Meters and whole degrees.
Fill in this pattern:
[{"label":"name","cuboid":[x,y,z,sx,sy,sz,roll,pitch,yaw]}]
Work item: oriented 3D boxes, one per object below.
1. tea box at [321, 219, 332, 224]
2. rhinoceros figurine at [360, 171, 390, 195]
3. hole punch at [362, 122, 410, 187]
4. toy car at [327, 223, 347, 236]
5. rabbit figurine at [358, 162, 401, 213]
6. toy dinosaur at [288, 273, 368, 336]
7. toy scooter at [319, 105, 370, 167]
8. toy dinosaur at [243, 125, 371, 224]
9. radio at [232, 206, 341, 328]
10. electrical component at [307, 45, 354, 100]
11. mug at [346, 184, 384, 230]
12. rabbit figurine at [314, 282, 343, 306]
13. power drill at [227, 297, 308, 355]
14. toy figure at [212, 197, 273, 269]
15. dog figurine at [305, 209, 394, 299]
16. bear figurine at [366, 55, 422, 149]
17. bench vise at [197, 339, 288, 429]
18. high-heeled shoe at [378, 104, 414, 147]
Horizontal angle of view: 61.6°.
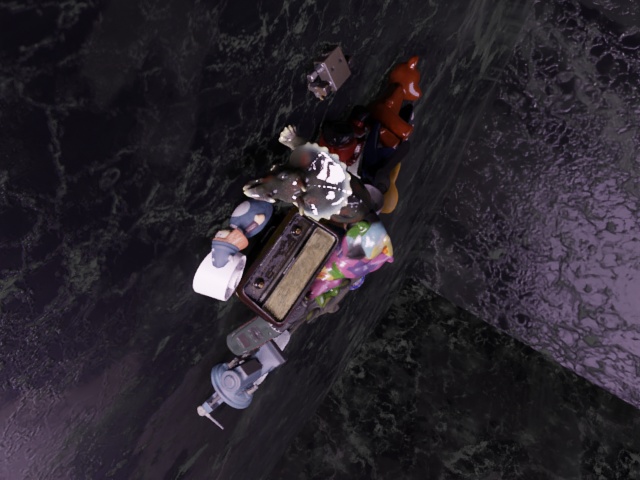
[{"label":"tea box","cuboid":[0.019,-0.097,1.245,0.169,0.068,0.098,-22,139,-64]},{"label":"rhinoceros figurine","cuboid":[0.105,-0.124,1.349,0.073,0.112,0.190,-9,169,-39]},{"label":"hole punch","cuboid":[0.129,-0.190,1.193,0.116,0.092,0.142,-49,175,0]},{"label":"toy car","cuboid":[-0.003,-0.004,1.269,0.161,0.103,0.109,1,124,-31]},{"label":"rabbit figurine","cuboid":[0.163,-0.133,1.415,0.173,0.122,0.162,-115,-142,-65]},{"label":"toy dinosaur","cuboid":[0.008,0.163,1.570,0.471,0.105,0.198,-51,169,10]},{"label":"toy scooter","cuboid":[0.049,-0.201,1.151,0.184,0.075,0.135,-48,162,-48]},{"label":"toy dinosaur","cuboid":[0.025,-0.086,0.992,0.131,0.192,0.404,-55,146,10]},{"label":"radio","cuboid":[-0.074,0.047,1.089,0.229,0.131,0.073,-56,-159,-14]},{"label":"electrical component","cuboid":[0.016,-0.295,0.947,0.102,0.045,0.078,-58,135,-17]},{"label":"mug","cuboid":[0.094,-0.061,1.268,0.109,0.081,0.107,-61,176,-30]},{"label":"rabbit figurine","cuboid":[-0.028,0.097,1.345,0.121,0.159,0.170,-50,149,2]},{"label":"power drill","cuboid":[-0.094,0.175,1.237,0.232,0.086,0.207,-34,-174,19]},{"label":"toy figure","cuboid":[-0.141,-0.015,0.926,0.154,0.058,0.064,-53,-175,-34]},{"label":"dog figurine","cuboid":[0.047,0.040,1.178,0.219,0.108,0.191,-28,158,-1]},{"label":"bear figurine","cuboid":[0.191,-0.327,1.272,0.196,0.132,0.120,-49,-174,-20]},{"label":"bench vise","cuboid":[-0.198,0.336,1.284,0.240,0.129,0.223,-43,179,18]},{"label":"high-heeled shoe","cuboid":[0.195,-0.295,1.420,0.145,0.086,0.249,-69,166,17]}]
